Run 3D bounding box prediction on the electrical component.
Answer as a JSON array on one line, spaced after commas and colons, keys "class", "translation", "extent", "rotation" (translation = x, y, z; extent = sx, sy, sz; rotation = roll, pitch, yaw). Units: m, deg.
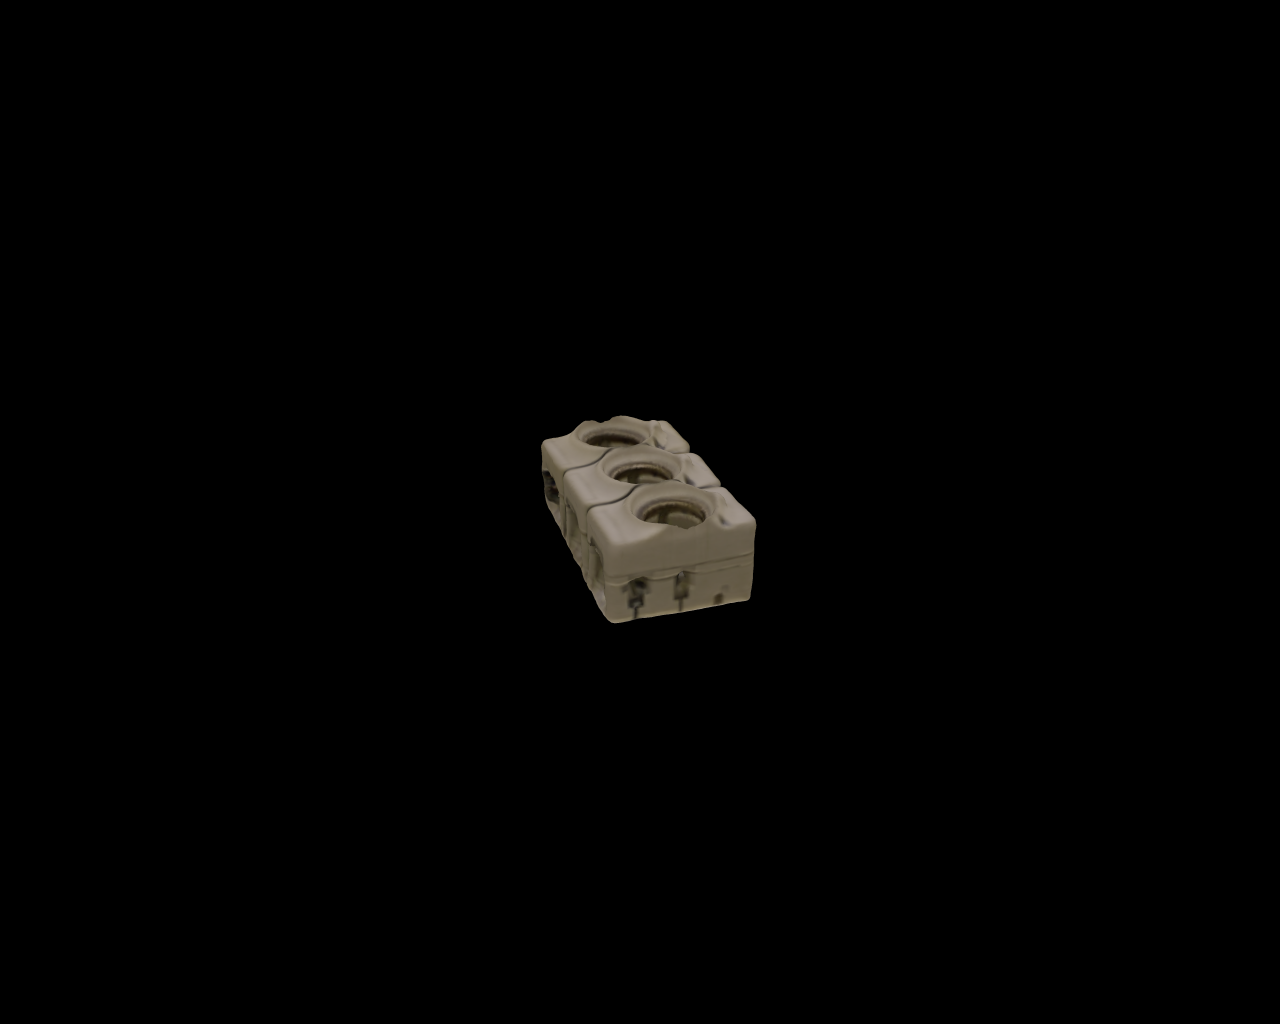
[{"class": "electrical component", "translation": [0.001, -0.003, 0.650], "extent": [0.090, 0.061, 0.150], "rotation": [-9, 30, -16]}]
